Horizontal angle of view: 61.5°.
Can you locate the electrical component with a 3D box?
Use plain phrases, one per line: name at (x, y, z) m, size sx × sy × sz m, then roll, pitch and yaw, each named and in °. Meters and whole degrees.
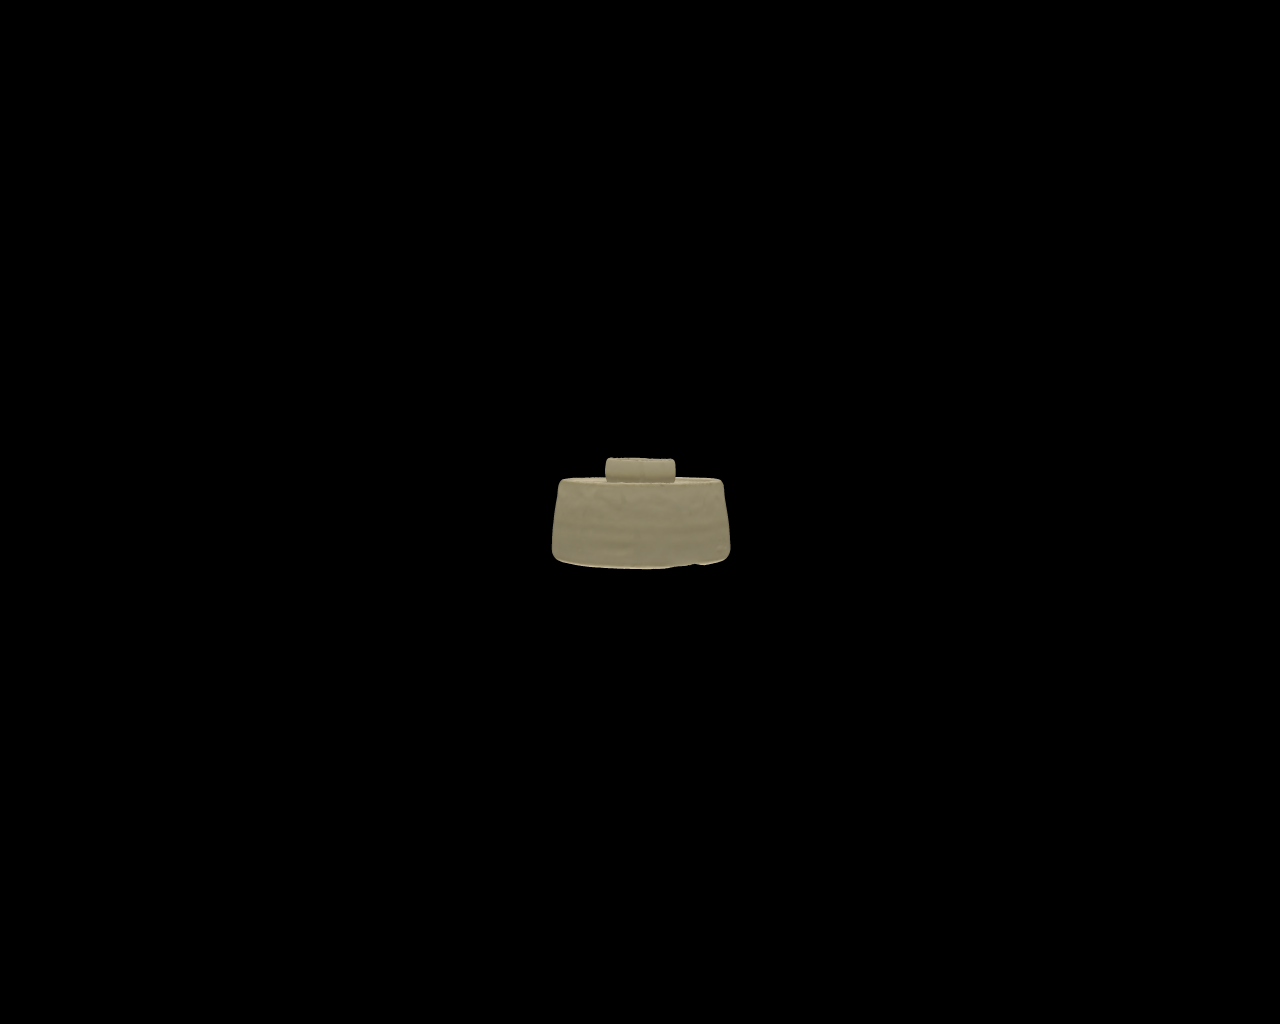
electrical component at (0.001, -0.003, 0.650) m, size 0.108 × 0.060 × 0.108 m, roll 0°, pitch 5°, yaw 0°
